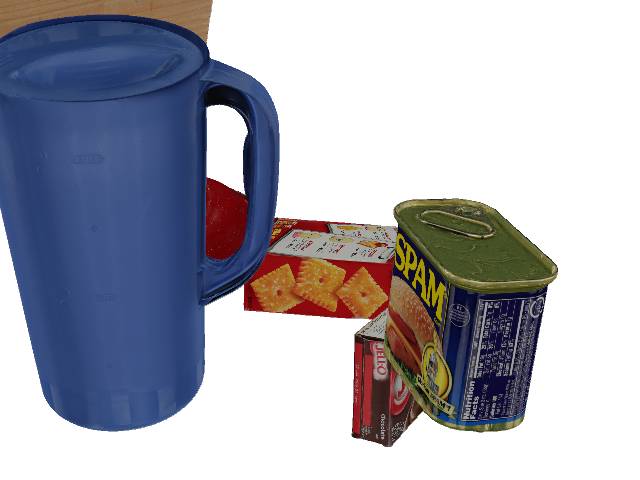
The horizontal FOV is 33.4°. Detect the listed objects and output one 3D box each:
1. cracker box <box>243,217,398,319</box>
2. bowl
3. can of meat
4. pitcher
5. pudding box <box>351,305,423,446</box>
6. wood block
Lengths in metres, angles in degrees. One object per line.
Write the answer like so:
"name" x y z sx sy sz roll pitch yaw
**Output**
"cracker box" 0.038 0.032 1.144 0.214 0.072 0.164 5 15 8
"bowl" -0.137 -0.010 0.996 0.162 0.162 0.055 0 -41 21
"can of meat" 0.070 0.036 0.539 0.057 0.084 0.102 -2 24 -16
"pitcher" -0.119 -0.006 0.652 0.144 0.243 0.149 -23 38 -34
"pudding box" 0.063 0.100 0.858 0.039 0.090 0.113 10 20 23
"wood block" -0.196 -0.173 0.840 0.205 0.091 0.090 -22 53 -35
